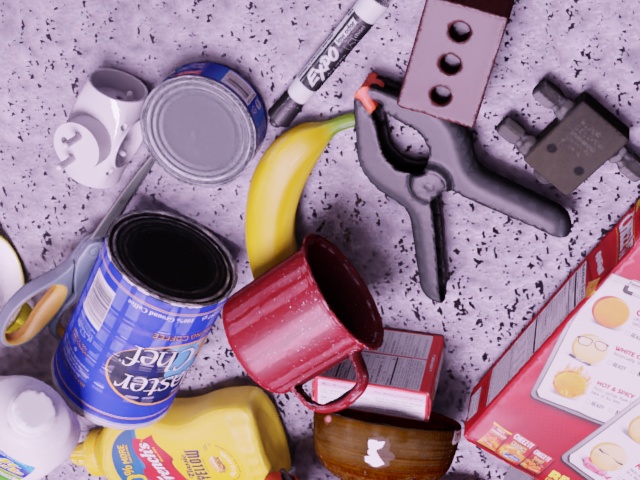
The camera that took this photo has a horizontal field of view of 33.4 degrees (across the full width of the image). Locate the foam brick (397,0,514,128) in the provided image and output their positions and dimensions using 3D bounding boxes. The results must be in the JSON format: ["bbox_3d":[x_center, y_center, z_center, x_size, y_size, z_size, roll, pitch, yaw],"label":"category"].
[{"bbox_3d":[0.086,-0.120,0.677,0.053,0.051,0.078,17,123,6],"label":"foam brick"}]

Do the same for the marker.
[{"bbox_3d":[0.003,-0.119,0.720,0.020,0.020,0.121,38,122,-8],"label":"marker"}]

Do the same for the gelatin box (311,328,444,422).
[{"bbox_3d":[0.044,0.098,0.802,0.089,0.073,0.030,6,121,12],"label":"gelatin box"}]

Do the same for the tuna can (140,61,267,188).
[{"bbox_3d":[-0.082,-0.082,0.758,0.086,0.033,0.086,7,121,12],"label":"tuna can"}]

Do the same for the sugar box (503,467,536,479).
[{"bbox_3d":[0.215,0.252,0.831,0.176,0.093,0.048,38,122,-6],"label":"sugar box"}]

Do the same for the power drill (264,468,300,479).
[{"bbox_3d":[0.030,0.271,0.858,0.187,0.057,0.184,15,93,-14],"label":"power drill"}]

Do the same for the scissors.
[{"bbox_3d":[-0.172,0.015,0.843,0.202,0.096,0.016,-44,58,7],"label":"scissors"}]

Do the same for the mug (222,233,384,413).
[{"bbox_3d":[-0.009,0.066,0.747,0.082,0.093,0.117,-33,74,19],"label":"mug"}]

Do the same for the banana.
[{"bbox_3d":[-0.022,-0.007,0.782,0.069,0.037,0.198,16,122,8],"label":"banana"}]

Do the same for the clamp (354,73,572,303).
[{"bbox_3d":[0.075,-0.035,0.738,0.171,0.039,0.120,45,116,-5],"label":"clamp"}]

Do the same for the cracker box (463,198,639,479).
[{"bbox_3d":[0.228,0.095,0.749,0.164,0.072,0.214,31,122,-5],"label":"cracker box"}]

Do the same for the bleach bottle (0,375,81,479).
[{"bbox_3d":[-0.246,0.145,0.846,0.102,0.068,0.251,37,155,-7],"label":"bleach bottle"}]

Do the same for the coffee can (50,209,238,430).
[{"bbox_3d":[-0.136,0.062,0.816,0.103,0.102,0.140,29,123,-2],"label":"coffee can"}]

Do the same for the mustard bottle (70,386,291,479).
[{"bbox_3d":[-0.127,0.176,0.907,0.192,0.058,0.096,-8,121,20],"label":"mustard bottle"}]
